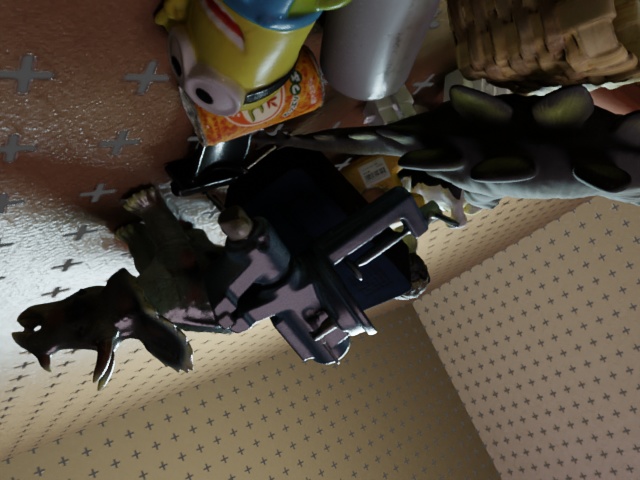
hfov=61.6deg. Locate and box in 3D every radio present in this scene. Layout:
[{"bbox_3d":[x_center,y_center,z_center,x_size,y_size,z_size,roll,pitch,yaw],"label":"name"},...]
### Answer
[{"bbox_3d":[-0.001,-0.002,0.644,0.131,0.073,0.229,-30,124,25],"label":"radio"}]

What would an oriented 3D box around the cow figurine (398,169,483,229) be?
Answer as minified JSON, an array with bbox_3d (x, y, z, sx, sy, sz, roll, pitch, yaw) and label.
[{"bbox_3d":[0.155,-0.089,0.781,0.068,0.168,0.098,-33,128,-24],"label":"cow figurine"}]

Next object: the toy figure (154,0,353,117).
[{"bbox_3d":[-0.032,-0.146,0.323,0.089,0.082,0.180,-12,157,-37],"label":"toy figure"}]

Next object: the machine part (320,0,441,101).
[{"bbox_3d":[0.045,-0.172,0.365,0.079,0.079,0.243,-22,165,-12],"label":"machine part"}]

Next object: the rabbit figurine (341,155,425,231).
[{"bbox_3d":[0.063,-0.048,0.765,0.162,0.122,0.173,-34,-176,6],"label":"rabbit figurine"}]

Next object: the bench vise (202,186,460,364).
[{"bbox_3d":[0.011,0.016,0.540,0.241,0.223,0.129,-34,-154,0],"label":"bench vise"}]

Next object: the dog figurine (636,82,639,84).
[{"bbox_3d":[0.360,-0.181,0.785,0.191,0.108,0.219,-28,166,0],"label":"dog figurine"}]

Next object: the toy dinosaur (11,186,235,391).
[{"bbox_3d":[-0.127,0.052,0.634,0.131,0.192,0.404,-32,163,31],"label":"toy dinosaur"}]

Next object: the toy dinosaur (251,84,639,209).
[{"bbox_3d":[0.162,-0.085,0.485,0.472,0.105,0.198,2,180,26],"label":"toy dinosaur"}]

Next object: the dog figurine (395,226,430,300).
[{"bbox_3d":[0.145,0.001,0.910,0.172,0.190,0.121,-18,164,-31],"label":"dog figurine"}]

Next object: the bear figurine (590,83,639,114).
[{"bbox_3d":[0.323,-0.176,0.653,0.120,0.132,0.195,-63,173,-8],"label":"bear figurine"}]

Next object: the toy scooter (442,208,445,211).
[{"bbox_3d":[0.281,-0.119,0.947,0.184,0.075,0.135,-19,165,-35],"label":"toy scooter"}]

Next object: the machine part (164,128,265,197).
[{"bbox_3d":[-0.101,-0.082,0.517,0.084,0.039,0.139,-10,162,-29],"label":"machine part"}]
